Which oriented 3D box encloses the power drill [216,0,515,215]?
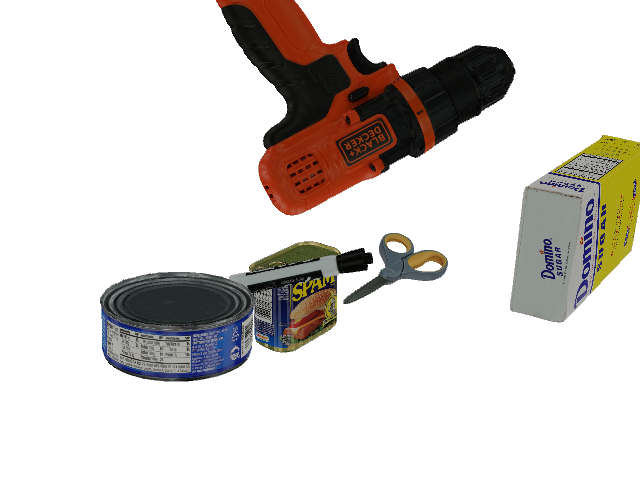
[{"bbox_3d":[0.014,-0.133,0.685,0.184,0.187,0.057,-30,5,-10],"label":"power drill"}]

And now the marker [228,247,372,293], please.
[{"bbox_3d":[-0.016,0.026,0.879,0.121,0.020,0.020,-12,-2,12],"label":"marker"}]

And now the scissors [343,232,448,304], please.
[{"bbox_3d":[0.072,0.030,1.273,0.201,0.016,0.096,-10,41,-42],"label":"scissors"}]

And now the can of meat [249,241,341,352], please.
[{"bbox_3d":[-0.025,0.058,1.103,0.058,0.084,0.101,17,27,36],"label":"can of meat"}]

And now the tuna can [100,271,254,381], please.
[{"bbox_3d":[-0.080,0.047,0.601,0.086,0.034,0.086,2,18,-1],"label":"tuna can"}]

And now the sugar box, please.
[{"bbox_3d":[0.193,-0.013,0.778,0.048,0.093,0.176,13,23,25],"label":"sugar box"}]
